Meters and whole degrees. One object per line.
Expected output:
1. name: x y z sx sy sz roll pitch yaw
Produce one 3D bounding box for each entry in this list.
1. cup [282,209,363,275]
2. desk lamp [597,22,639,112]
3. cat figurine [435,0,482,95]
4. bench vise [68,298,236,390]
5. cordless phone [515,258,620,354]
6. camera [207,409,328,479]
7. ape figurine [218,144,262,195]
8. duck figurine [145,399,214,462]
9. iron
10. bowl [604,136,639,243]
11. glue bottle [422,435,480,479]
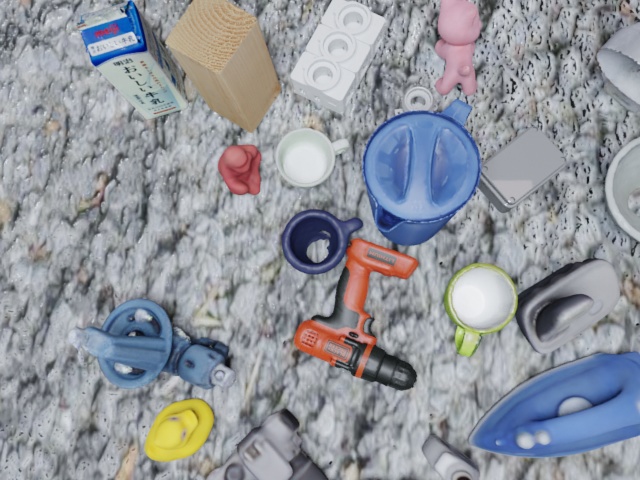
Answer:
1. cup: 0.008 0.003 0.827 0.118 0.095 0.091 -25 79 0
2. desk lamp: 0.465 -0.256 0.775 0.203 0.213 0.118 -44 80 -3
3. cat figurine: 0.208 -0.295 0.851 0.067 0.118 0.128 -3 80 4
4. bench vise: -0.217 0.138 0.757 0.207 0.220 0.121 1 80 5
5. cordless phone: 0.337 0.081 0.742 0.147 0.185 0.094 -36 79 -2
6. camera: -0.061 0.325 0.774 0.136 0.101 0.143 44 86 10
7. ape figurine: -0.121 -0.113 0.858 0.076 0.092 0.078 36 85 10
8. duck figurine: -0.205 0.271 0.802 0.104 0.086 0.077 -37 79 -2
9. iron: 0.325 0.232 0.739 0.258 0.141 0.118 -20 79 1
10. bowl: 0.477 -0.062 0.812 0.167 0.075 0.167 -1 80 4
11. glue bottle: 0.171 0.292 0.724 0.078 0.173 0.037 36 85 10
